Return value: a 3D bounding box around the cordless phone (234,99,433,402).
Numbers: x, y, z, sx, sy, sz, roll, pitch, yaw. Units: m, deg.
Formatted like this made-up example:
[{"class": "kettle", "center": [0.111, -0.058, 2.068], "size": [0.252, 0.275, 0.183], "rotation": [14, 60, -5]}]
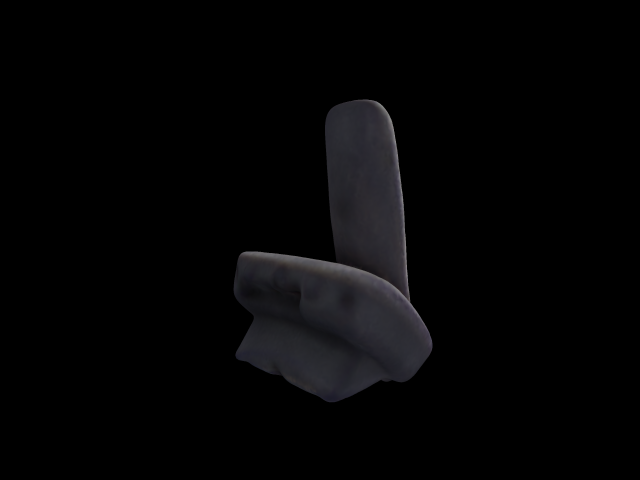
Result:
[{"class": "cordless phone", "center": [0.004, 0.001, 0.400], "size": [0.147, 0.185, 0.094], "rotation": [6, 9, 43]}]
